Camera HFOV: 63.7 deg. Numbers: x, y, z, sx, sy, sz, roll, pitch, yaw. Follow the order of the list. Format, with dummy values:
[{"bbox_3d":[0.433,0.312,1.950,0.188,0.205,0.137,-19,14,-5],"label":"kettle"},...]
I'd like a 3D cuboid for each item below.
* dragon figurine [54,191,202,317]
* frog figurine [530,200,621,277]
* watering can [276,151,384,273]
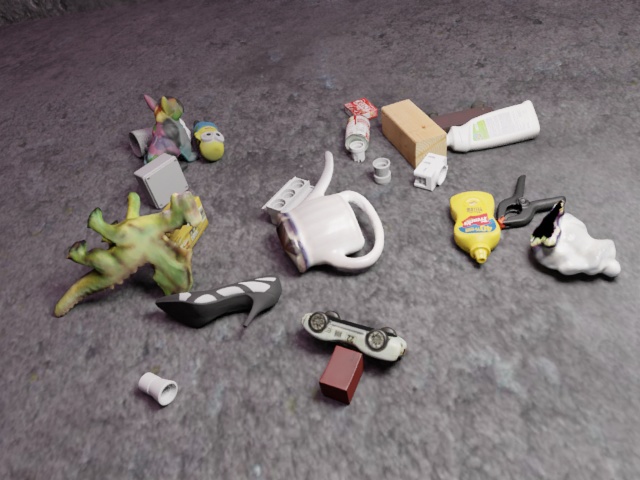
[{"bbox_3d":[-0.387,0.054,1.094,0.243,0.406,0.123,33,13,6],"label":"dragon figurine"},{"bbox_3d":[0.511,0.018,1.030,0.159,0.120,0.140,34,40,-5],"label":"frog figurine"},{"bbox_3d":[0.004,-0.059,1.178,0.225,0.101,0.355,-20,53,-10],"label":"watering can"}]
